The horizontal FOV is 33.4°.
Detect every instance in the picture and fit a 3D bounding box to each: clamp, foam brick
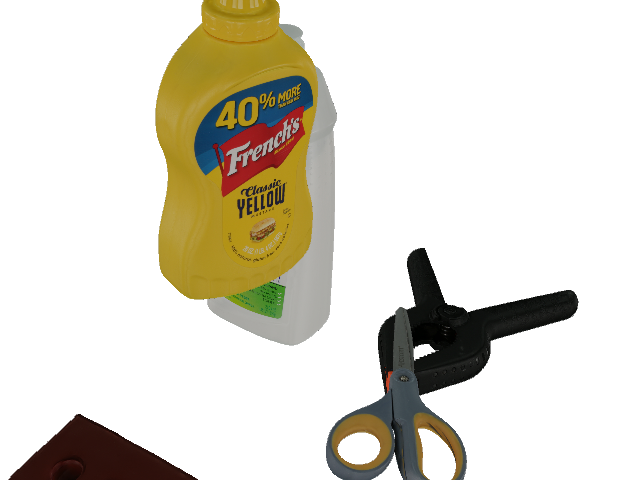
[{"bbox_3d":[0.104,0.070,0.919,0.165,0.036,0.209,20,35,33],"label":"clamp"},{"bbox_3d":[-0.085,0.120,0.440,0.078,0.051,0.052,21,45,26],"label":"foam brick"}]

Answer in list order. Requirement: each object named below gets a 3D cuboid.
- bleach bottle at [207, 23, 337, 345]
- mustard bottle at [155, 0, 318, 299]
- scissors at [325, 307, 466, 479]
[{"bbox_3d":[-0.037,-0.043,0.804,0.103,0.251,0.068,23,40,27],"label":"bleach bottle"},{"bbox_3d":[-0.046,-0.062,0.598,0.096,0.192,0.058,-21,42,-30],"label":"mustard bottle"},{"bbox_3d":[0.039,0.103,0.720,0.096,0.016,0.202,-2,30,-12],"label":"scissors"}]
